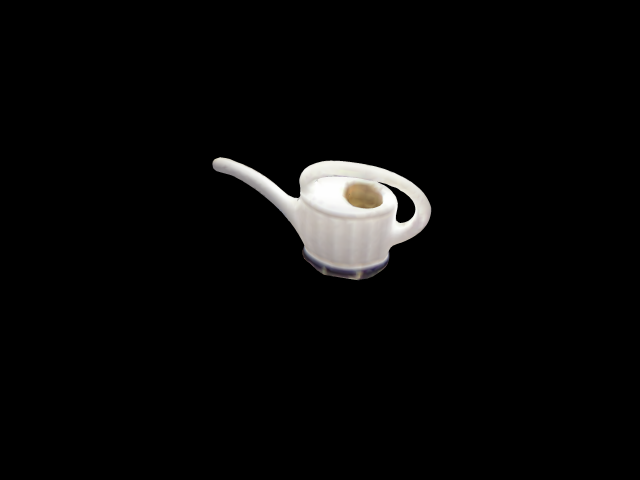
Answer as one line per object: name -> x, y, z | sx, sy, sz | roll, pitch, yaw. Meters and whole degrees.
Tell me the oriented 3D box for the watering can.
watering can -> 0.003, -0.043, 0.850 | 0.348, 0.219, 0.106 | 8, 45, 8
